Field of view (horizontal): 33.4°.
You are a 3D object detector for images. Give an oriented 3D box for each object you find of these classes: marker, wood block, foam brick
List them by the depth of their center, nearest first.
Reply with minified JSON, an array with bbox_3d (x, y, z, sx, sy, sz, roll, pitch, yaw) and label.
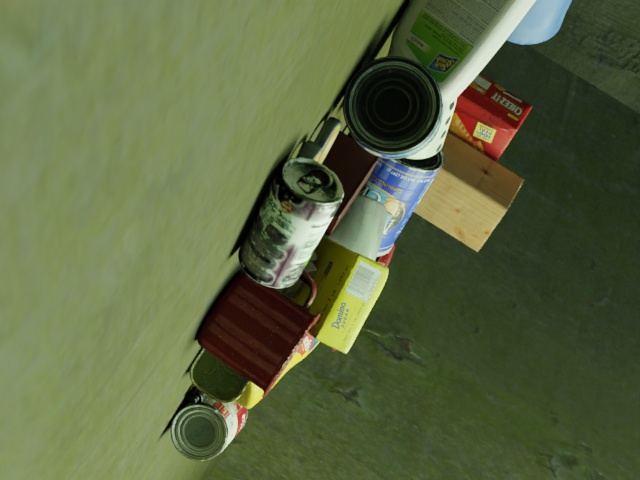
[{"bbox_3d":[0.011,-0.054,1.002,0.078,0.051,0.053,-56,177,-24],"label":"foam brick"},{"bbox_3d":[-0.117,0.147,1.210,0.020,0.020,0.121,-61,175,37],"label":"marker"},{"bbox_3d":[0.166,-0.089,1.492,0.090,0.206,0.090,-52,173,-48],"label":"wood block"}]

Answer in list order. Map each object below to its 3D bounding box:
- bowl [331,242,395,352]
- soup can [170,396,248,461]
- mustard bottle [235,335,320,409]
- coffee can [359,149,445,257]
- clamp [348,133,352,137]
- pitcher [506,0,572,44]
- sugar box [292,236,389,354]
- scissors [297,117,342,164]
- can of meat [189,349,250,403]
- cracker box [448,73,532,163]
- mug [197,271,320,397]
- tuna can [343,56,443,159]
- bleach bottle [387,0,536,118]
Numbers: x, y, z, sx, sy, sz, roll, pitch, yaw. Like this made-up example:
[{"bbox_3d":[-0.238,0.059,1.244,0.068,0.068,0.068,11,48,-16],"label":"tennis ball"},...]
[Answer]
[{"bbox_3d":[0.035,0.061,1.379,0.162,0.055,0.162,-58,170,-16],"label":"bowl"},{"bbox_3d":[-0.126,0.208,1.225,0.068,0.068,0.102,-58,175,8],"label":"soup can"},{"bbox_3d":[-0.038,0.102,1.224,0.191,0.058,0.096,-39,137,-39],"label":"mustard bottle"},{"bbox_3d":[0.072,-0.064,1.286,0.140,0.103,0.102,-61,175,34],"label":"coffee can"},{"bbox_3d":[0.013,-0.060,1.081,0.171,0.039,0.120,-55,166,-54],"label":"clamp"},{"bbox_3d":[0.273,-0.365,1.269,0.243,0.145,0.149,111,-24,-57],"label":"pitcher"},{"bbox_3d":[-0.002,0.044,1.088,0.093,0.048,0.176,-62,-153,-1],"label":"sugar box"},{"bbox_3d":[-0.023,-0.039,0.949,0.096,0.016,0.202,-57,177,-29],"label":"scissors"},{"bbox_3d":[-0.083,0.111,1.089,0.102,0.057,0.084,-57,178,0],"label":"can of meat"},{"bbox_3d":[0.186,-0.152,1.556,0.072,0.164,0.214,-52,173,-39],"label":"cracker box"},{"bbox_3d":[-0.052,0.073,0.976,0.117,0.081,0.093,-56,176,-5],"label":"mug"},{"bbox_3d":[0.062,-0.113,0.912,0.086,0.086,0.033,-58,174,3],"label":"tuna can"},{"bbox_3d":[0.113,-0.194,0.957,0.251,0.102,0.068,-52,168,3],"label":"bleach bottle"}]
